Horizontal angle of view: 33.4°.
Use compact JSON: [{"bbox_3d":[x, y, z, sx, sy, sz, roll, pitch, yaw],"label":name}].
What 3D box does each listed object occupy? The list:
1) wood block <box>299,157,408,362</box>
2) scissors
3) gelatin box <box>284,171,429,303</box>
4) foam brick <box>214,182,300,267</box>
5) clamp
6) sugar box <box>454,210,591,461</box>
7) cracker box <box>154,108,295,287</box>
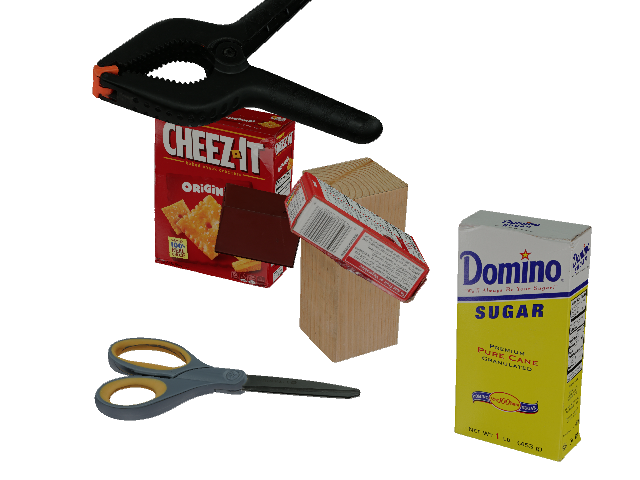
[{"bbox_3d":[0.035,0.022,1.219,0.090,0.206,0.090,-14,32,-25],"label":"wood block"},{"bbox_3d":[-0.081,0.115,0.797,0.202,0.016,0.096,13,35,22],"label":"scissors"},{"bbox_3d":[0.022,-0.003,0.673,0.089,0.030,0.073,32,10,-12],"label":"gelatin box"},{"bbox_3d":[-0.057,-0.014,1.004,0.078,0.051,0.053,12,27,-6],"label":"foam brick"},{"bbox_3d":[-0.062,-0.123,0.799,0.209,0.165,0.036,-16,-27,-21],"label":"clamp"},{"bbox_3d":[0.151,0.071,0.809,0.093,0.176,0.048,9,22,33],"label":"sugar box"},{"bbox_3d":[-0.123,-0.059,1.339,0.164,0.214,0.072,13,29,16],"label":"cracker box"}]
